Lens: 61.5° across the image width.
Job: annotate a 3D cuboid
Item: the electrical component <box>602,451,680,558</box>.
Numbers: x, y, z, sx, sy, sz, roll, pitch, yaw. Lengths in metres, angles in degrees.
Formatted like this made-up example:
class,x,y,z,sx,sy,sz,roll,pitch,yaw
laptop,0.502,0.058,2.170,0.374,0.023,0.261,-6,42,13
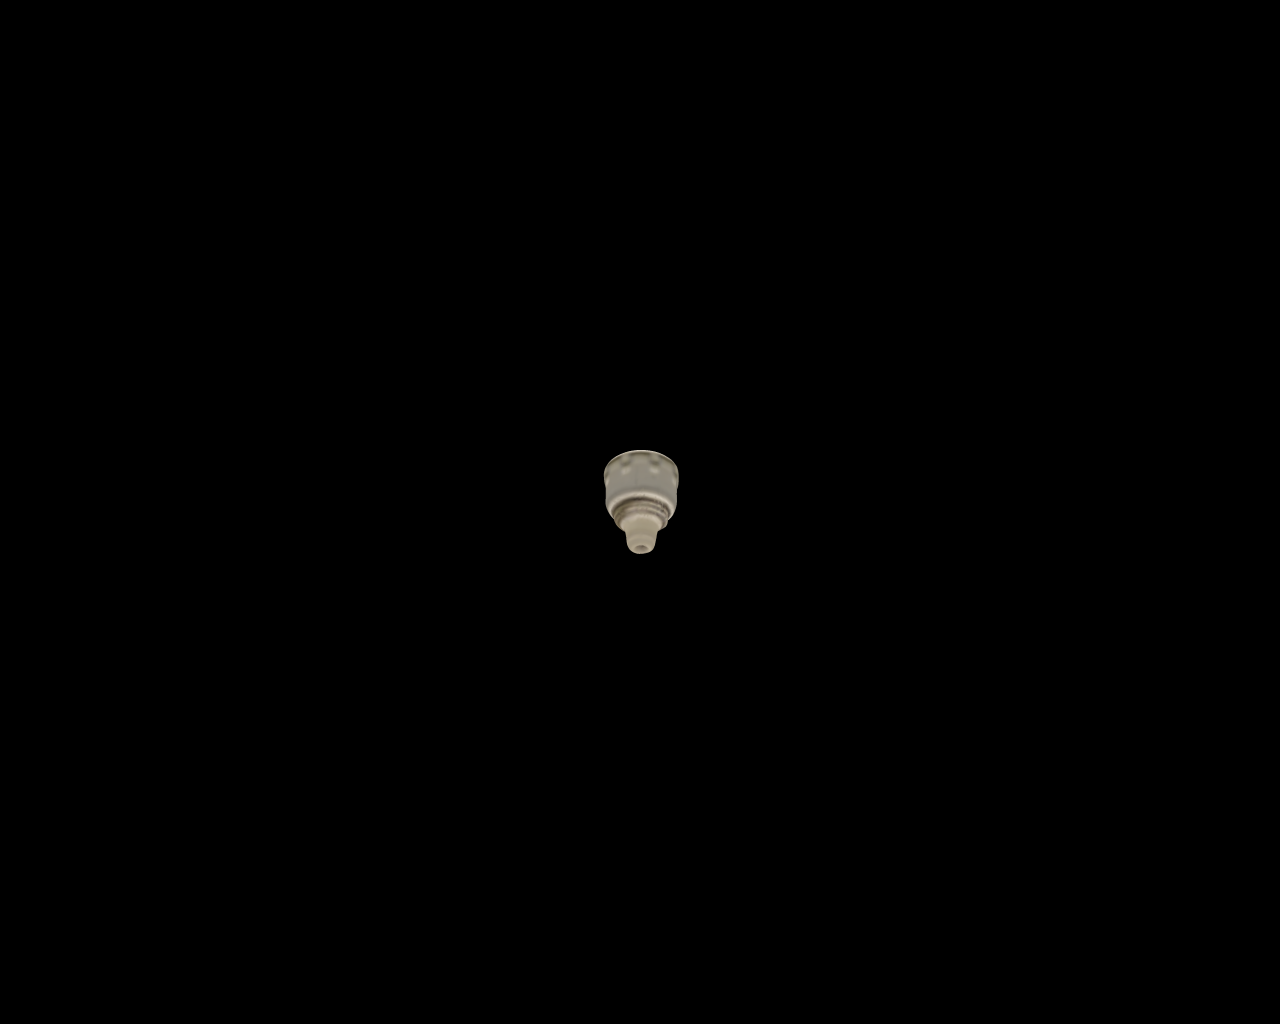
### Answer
class,x,y,z,sx,sy,sz,roll,pitch,yaw
electrical component,0.001,-0.003,0.650,0.048,0.062,0.048,0,-33,0
